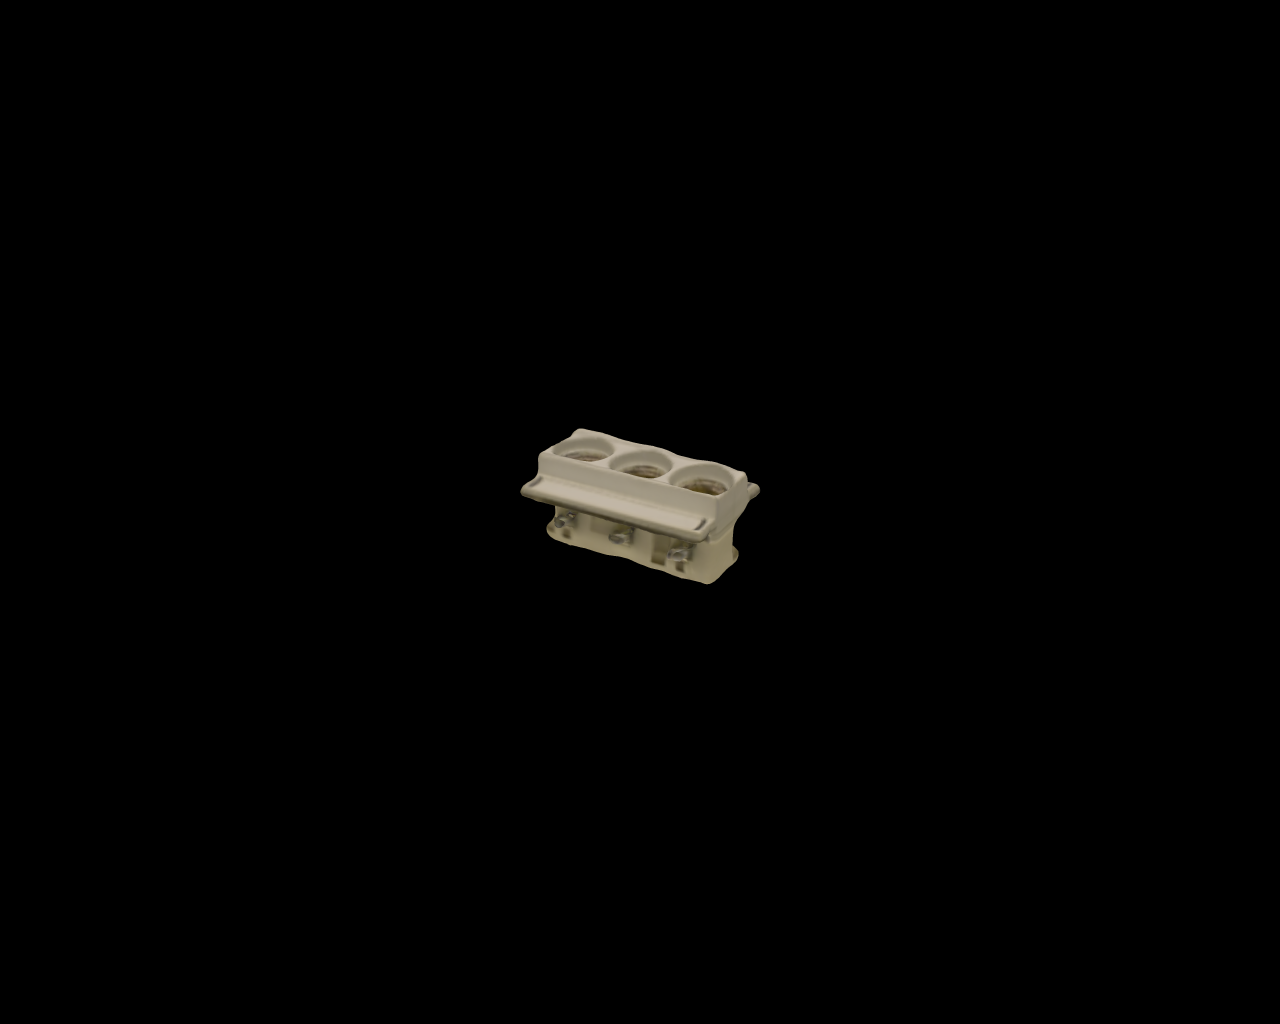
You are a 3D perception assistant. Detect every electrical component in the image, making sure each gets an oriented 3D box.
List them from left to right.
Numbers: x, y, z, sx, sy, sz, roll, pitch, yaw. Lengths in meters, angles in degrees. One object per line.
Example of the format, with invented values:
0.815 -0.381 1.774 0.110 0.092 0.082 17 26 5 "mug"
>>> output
0.001 -0.003 0.650 0.121 0.063 0.079 16 32 27 "electrical component"
